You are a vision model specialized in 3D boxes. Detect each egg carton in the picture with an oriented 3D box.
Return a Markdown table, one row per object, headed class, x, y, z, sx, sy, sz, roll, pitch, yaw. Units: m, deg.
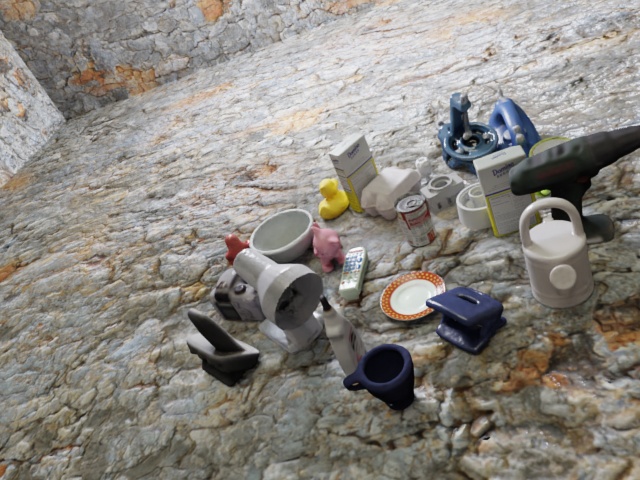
| class | x | y | z | sx | sy | sz | roll | pitch | yaw |
| --- | --- | --- | --- | --- | --- | --- | --- | --- | --- |
| egg carton | 0.171 | -0.116 | 1.376 | 0.107 | 0.070 | 0.150 | 16 | 52 | 46 |

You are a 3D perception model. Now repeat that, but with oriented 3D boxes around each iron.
| class | x | y | z | sx | sy | sz | roll | pitch | yaw |
| --- | --- | --- | --- | --- | --- | --- | --- | --- | --- |
| iron | 0.440 | -0.233 | 1.286 | 0.118 | 0.142 | 0.258 | -17 | 35 | 14 |

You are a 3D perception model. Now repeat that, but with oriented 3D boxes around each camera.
| class | x | y | z | sx | sy | sz | roll | pitch | yaw |
| --- | --- | --- | --- | --- | --- | --- | --- | --- | --- |
| camera | -0.162 | 0.101 | 1.278 | 0.142 | 0.101 | 0.137 | -3 | 40 | 31 |

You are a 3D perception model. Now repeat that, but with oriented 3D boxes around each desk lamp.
| class | x | y | z | sx | sy | sz | roll | pitch | yaw |
| --- | --- | --- | --- | --- | --- | --- | --- | --- | --- |
| desk lamp | -0.074 | 0.117 | 1.096 | 0.118 | 0.214 | 0.202 | -42 | 37 | -22 |

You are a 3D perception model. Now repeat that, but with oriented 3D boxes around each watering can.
| class | x | y | z | sx | sy | sz | roll | pitch | yaw |
| --- | --- | --- | --- | --- | --- | --- | --- | --- | --- |
| watering can | 0.387 | 0.017 | 0.937 | 0.101 | 0.194 | 0.172 | -26 | 34 | 2 |

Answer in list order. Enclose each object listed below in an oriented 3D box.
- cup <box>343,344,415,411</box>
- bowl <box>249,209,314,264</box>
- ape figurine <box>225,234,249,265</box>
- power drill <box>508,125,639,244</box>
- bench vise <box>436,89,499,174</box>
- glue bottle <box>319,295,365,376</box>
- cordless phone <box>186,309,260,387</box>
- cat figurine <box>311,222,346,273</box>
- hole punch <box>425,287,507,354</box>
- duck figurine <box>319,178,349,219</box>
| class | x | y | z | sx | sy | sz | roll | pitch | yaw |
| --- | --- | --- | --- | --- | --- | --- | --- | --- | --- |
| cup | 0.104 | 0.235 | 0.924 | 0.117 | 0.095 | 0.091 | -22 | 34 | 7 |
| bowl | -0.081 | 0.004 | 1.379 | 0.167 | 0.075 | 0.167 | -18 | 35 | 13 |
| ape figurine | -0.203 | 0.022 | 1.421 | 0.078 | 0.092 | 0.076 | -25 | 34 | 3 |
| power drill | 0.463 | -0.092 | 1.019 | 0.229 | 0.209 | 0.075 | -10 | 37 | 23 |
| bench vise | 0.315 | -0.248 | 1.319 | 0.122 | 0.220 | 0.206 | -41 | 36 | -20 |
| glue bottle | 0.034 | 0.160 | 1.001 | 0.037 | 0.173 | 0.078 | -15 | 36 | 17 |
| cordless phone | -0.215 | 0.186 | 1.123 | 0.147 | 0.185 | 0.094 | 11 | 49 | 42 |
| cat figurine | 0.012 | 0.005 | 1.276 | 0.067 | 0.118 | 0.127 | -27 | 34 | -1 |
| hole punch | 0.249 | 0.121 | 0.983 | 0.101 | 0.091 | 0.108 | -41 | 36 | -20 |
| duck figurine | 0.024 | -0.112 | 1.453 | 0.077 | 0.086 | 0.105 | 0 | 42 | 34 |
